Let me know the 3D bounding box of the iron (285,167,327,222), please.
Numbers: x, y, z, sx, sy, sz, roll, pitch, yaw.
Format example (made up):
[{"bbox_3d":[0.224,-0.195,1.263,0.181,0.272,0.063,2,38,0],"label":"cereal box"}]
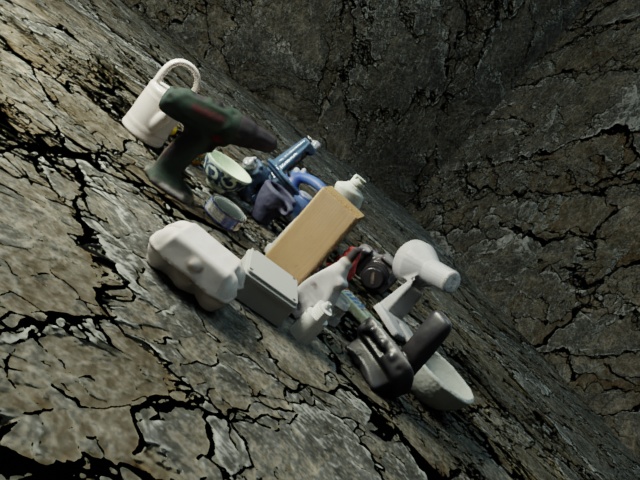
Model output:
[{"bbox_3d":[-0.044,-0.123,1.592,0.257,0.141,0.119,47,14,24],"label":"iron"}]

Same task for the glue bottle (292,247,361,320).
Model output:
[{"bbox_3d":[0.015,0.080,1.034,0.078,0.173,0.037,49,15,30],"label":"glue bottle"}]

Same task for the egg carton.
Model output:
[{"bbox_3d":[-0.182,0.036,0.851,0.150,0.069,0.107,40,13,-5],"label":"egg carton"}]

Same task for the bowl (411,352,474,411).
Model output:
[{"bbox_3d":[0.227,0.290,1.165,0.168,0.074,0.167,38,13,-10],"label":"bowl"}]

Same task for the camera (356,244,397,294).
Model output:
[{"bbox_3d":[0.147,0.077,1.572,0.143,0.100,0.137,42,13,6],"label":"camera"}]

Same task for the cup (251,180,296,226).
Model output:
[{"bbox_3d":[-0.111,-0.073,1.344,0.092,0.095,0.117,27,19,-46],"label":"cup"}]

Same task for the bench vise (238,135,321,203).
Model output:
[{"bbox_3d":[-0.096,-0.175,1.443,0.121,0.219,0.208,44,14,14],"label":"bench vise"}]

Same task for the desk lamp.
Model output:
[{"bbox_3d":[0.240,0.125,1.429,0.118,0.213,0.202,32,16,-35],"label":"desk lamp"}]

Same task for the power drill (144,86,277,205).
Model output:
[{"bbox_3d":[-0.227,-0.177,1.107,0.230,0.208,0.075,34,15,-26],"label":"power drill"}]

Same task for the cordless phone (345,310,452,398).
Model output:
[{"bbox_3d":[0.151,0.182,1.058,0.094,0.185,0.147,24,21,-52],"label":"cordless phone"}]

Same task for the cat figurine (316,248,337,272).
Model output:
[{"bbox_3d":[0.013,0.005,1.390,0.067,0.117,0.128,40,13,-2],"label":"cat figurine"}]

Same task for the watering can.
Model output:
[{"bbox_3d":[-0.331,-0.302,1.248,0.172,0.194,0.101,49,15,30],"label":"watering can"}]

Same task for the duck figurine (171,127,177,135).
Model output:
[{"bbox_3d":[-0.377,-0.315,1.399,0.105,0.086,0.077,26,20,-48],"label":"duck figurine"}]

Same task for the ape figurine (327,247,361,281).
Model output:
[{"bbox_3d":[0.067,0.054,1.438,0.076,0.092,0.078,44,14,15],"label":"ape figurine"}]
